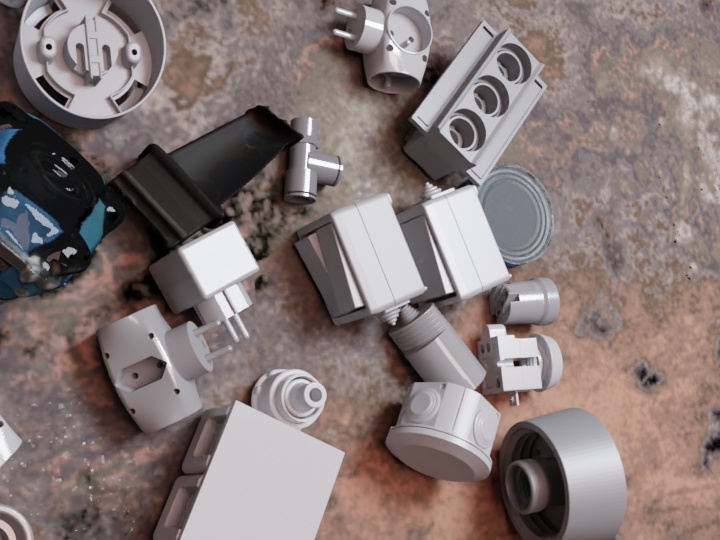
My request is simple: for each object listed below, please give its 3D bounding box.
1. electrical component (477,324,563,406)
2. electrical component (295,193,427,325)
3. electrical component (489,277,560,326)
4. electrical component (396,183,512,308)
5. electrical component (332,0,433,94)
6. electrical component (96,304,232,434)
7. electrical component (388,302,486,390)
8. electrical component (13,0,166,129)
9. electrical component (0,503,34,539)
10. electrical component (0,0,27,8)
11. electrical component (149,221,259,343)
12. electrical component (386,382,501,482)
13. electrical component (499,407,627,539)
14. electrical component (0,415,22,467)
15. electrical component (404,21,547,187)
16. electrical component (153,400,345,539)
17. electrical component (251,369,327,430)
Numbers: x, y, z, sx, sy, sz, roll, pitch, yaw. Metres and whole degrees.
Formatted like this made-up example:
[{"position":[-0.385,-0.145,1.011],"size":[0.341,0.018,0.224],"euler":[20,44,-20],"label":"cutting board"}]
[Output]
[{"position":[0.130,0.076,0.873],"size":[0.055,0.048,0.066],"euler":[-1,80,-22],"label":"electrical component"},{"position":[0.000,0.000,0.807],"size":[0.061,0.062,0.096],"euler":[-22,90,-31],"label":"electrical component"},{"position":[0.136,0.027,0.890],"size":[0.046,0.040,0.040],"euler":[-2,80,-24],"label":"electrical component"},{"position":[0.063,-0.021,0.847],"size":[0.061,0.062,0.096],"euler":[-22,90,-31],"label":"electrical component"},{"position":[0.014,-0.190,0.867],"size":[0.079,0.044,0.077],"euler":[11,74,-26],"label":"electrical component"},{"position":[-0.125,0.059,0.722],"size":[0.079,0.043,0.077],"euler":[-24,92,6],"label":"electrical component"},{"position":[0.057,0.060,0.836],"size":[0.043,0.043,0.081],"euler":[-43,101,-29],"label":"electrical component"},{"position":[-0.186,-0.148,0.735],"size":[0.099,0.064,0.099],"euler":[7,76,-28],"label":"electrical component"},{"position":[-0.228,0.167,0.651],"size":[0.055,0.047,0.055],"euler":[7,76,-28],"label":"electrical component"},{"position":[-0.234,-0.212,0.729],"size":[0.055,0.055,0.047],"euler":[41,66,-15],"label":"electrical component"},{"position":[-0.100,0.015,0.745],"size":[0.047,0.066,0.076],"euler":[-31,95,-31],"label":"electrical component"},{"position":[0.064,0.122,0.806],"size":[0.080,0.080,0.051],"euler":[32,60,-20],"label":"electrical component"},{"position":[0.148,0.163,0.830],"size":[0.060,0.108,0.108],"euler":[-4,81,-24],"label":"electrical component"},{"position":[-0.261,0.105,0.649],"size":[0.077,0.043,0.079],"euler":[48,61,-12],"label":"electrical component"},{"position":[0.092,-0.134,0.887],"size":[0.079,0.063,0.121],"euler":[43,62,-15],"label":"electrical component"},{"position":[-0.085,0.176,0.721],"size":[0.089,0.062,0.150],"euler":[29,66,-21],"label":"electrical component"},{"position":[-0.045,0.091,0.761],"size":[0.048,0.062,0.048],"euler":[7,76,-28],"label":"electrical component"}]
